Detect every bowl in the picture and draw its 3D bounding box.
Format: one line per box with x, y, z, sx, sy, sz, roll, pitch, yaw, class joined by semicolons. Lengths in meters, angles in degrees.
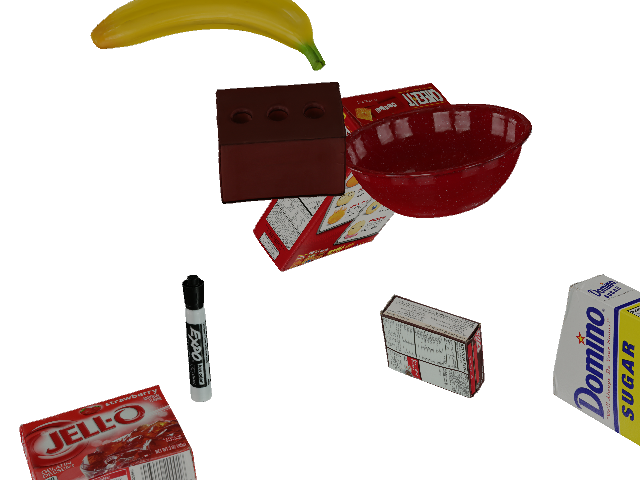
0.097;-0.062;0.889;0.162;0.055;0.162;-10;24;4;bowl

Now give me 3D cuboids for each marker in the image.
-0.108;0.086;0.934;0.020;0.121;0.020;-1;25;0;marker

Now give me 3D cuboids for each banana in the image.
-0.092;-0.187;0.903;0.198;0.069;0.037;5;-33;0;banana

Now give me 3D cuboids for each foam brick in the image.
-0.025;-0.060;0.657;0.078;0.053;0.051;-5;-40;-2;foam brick

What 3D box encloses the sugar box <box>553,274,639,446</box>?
0.240;0.100;0.721;0.048;0.093;0.176;-15;30;-38;sugar box

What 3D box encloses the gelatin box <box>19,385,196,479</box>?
-0.126;0.125;0.627;0.089;0.030;0.073;-14;27;-18;gelatin box

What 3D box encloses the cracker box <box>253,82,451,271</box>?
0.039;-0.072;1.189;0.163;0.072;0.214;-17;-28;-45;cracker box

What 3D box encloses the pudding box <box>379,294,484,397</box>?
0.125;0.118;1.191;0.114;0.090;0.039;16;45;29;pudding box
